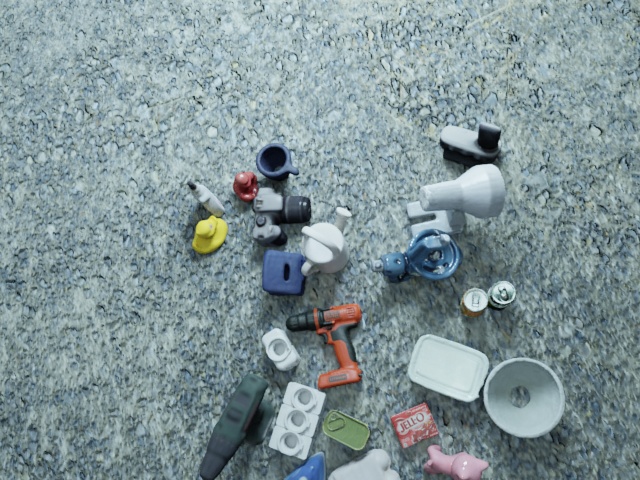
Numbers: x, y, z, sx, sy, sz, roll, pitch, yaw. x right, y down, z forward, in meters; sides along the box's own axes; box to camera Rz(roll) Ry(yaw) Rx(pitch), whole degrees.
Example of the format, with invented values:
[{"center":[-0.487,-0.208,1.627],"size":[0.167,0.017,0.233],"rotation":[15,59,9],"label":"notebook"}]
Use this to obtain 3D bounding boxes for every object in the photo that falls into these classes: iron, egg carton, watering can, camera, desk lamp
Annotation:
[{"center":[-0.065,0.582,1.230],"size":[0.118,0.141,0.258],"rotation":[25,81,15],"label":"iron"},{"center":[0.097,0.531,1.254],"size":[0.150,0.069,0.107],"rotation":[-31,73,1],"label":"egg carton"},{"center":[0.010,0.004,1.339],"size":[0.100,0.194,0.173],"rotation":[11,78,12],"label":"watering can"},{"center":[-0.094,-0.062,1.423],"size":[0.136,0.101,0.143],"rotation":[-1,76,9],"label":"camera"},{"center":[0.303,-0.082,1.303],"size":[0.203,0.214,0.118],"rotation":[-12,74,6],"label":"desk lamp"}]

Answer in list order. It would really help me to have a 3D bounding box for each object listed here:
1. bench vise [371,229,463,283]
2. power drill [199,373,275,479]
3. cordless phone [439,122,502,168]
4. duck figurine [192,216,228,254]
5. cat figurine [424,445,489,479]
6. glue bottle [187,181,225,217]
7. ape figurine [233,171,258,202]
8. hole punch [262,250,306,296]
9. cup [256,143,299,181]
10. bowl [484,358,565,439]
[{"center":[0.223,0.046,1.280],"size":[0.207,0.220,0.121],"rotation":[-29,73,1],"label":"bench vise"},{"center":[-0.171,0.408,1.257],"size":[0.075,0.208,0.230],"rotation":[20,80,14],"label":"power drill"},{"center":[0.358,-0.248,1.352],"size":[0.147,0.185,0.094],"rotation":[18,79,14],"label":"cordless phone"},{"center":[-0.289,-0.018,1.451],"size":[0.077,0.086,0.104],"rotation":[39,85,16],"label":"duck figurine"},{"center":[0.286,0.481,1.211],"size":[0.127,0.118,0.067],"rotation":[8,77,12],"label":"cat figurine"},{"center":[-0.293,-0.112,1.430],"size":[0.037,0.173,0.078],"rotation":[-43,73,-3],"label":"glue bottle"},{"center":[-0.192,-0.143,1.464],"size":[0.076,0.092,0.078],"rotation":[24,81,15],"label":"ape figurine"},{"center":[-0.085,0.080,1.390],"size":[0.101,0.091,0.109],"rotation":[0,76,10],"label":"hole punch"},{"center":[-0.097,-0.183,1.458],"size":[0.117,0.095,0.092],"rotation":[26,81,15],"label":"cup"},{"center":[0.437,0.342,1.244],"size":[0.167,0.075,0.167],"rotation":[-2,75,9],"label":"bowl"}]
